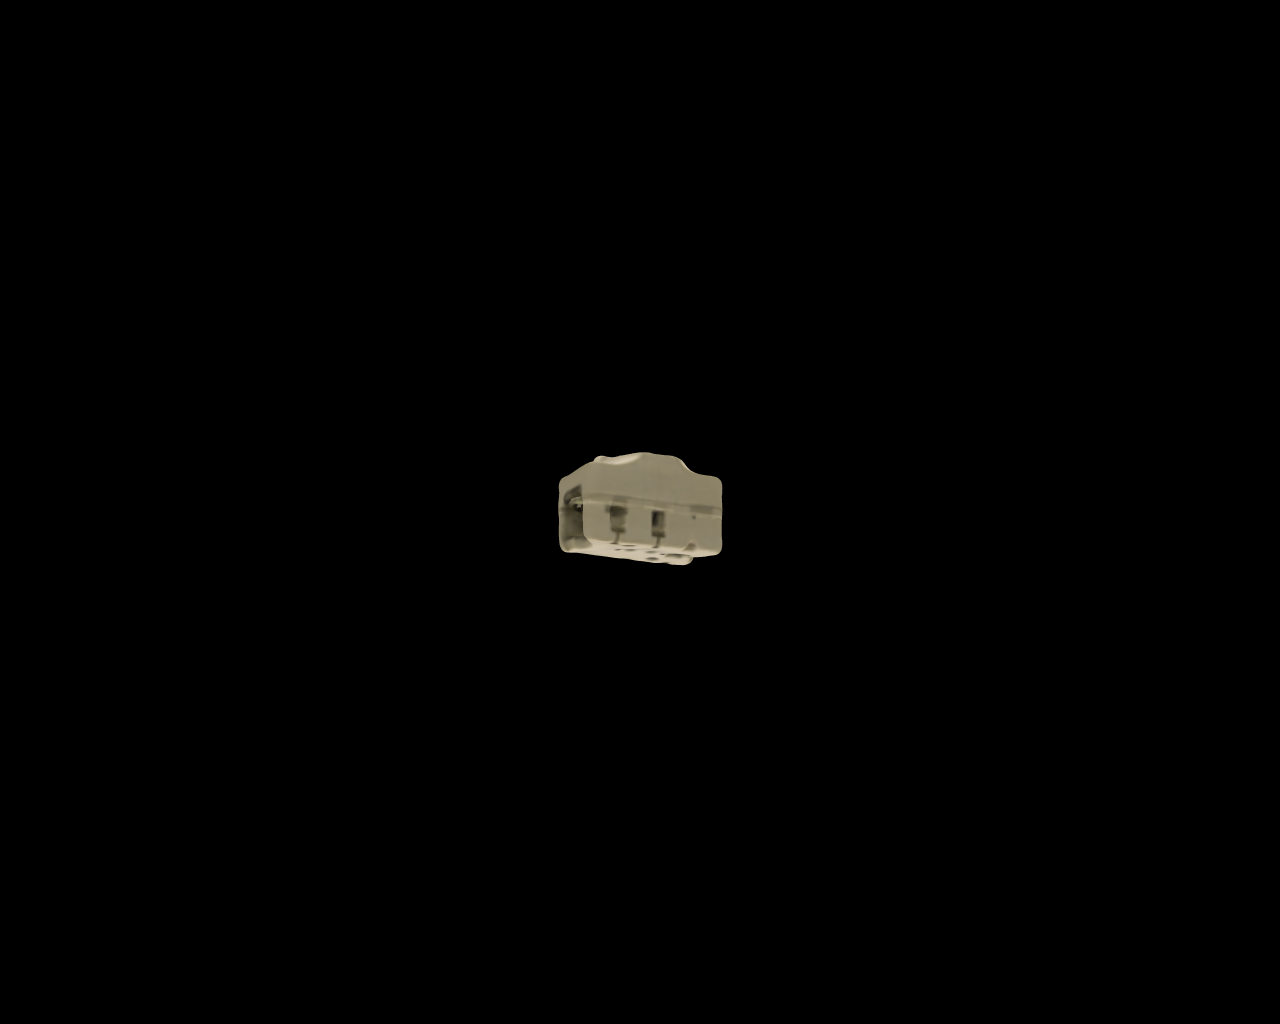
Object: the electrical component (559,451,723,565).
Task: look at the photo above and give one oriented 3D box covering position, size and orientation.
[{"bbox_3d":[0.001,-0.003,0.650,0.089,0.056,0.050,7,-15,-26],"label":"electrical component"}]
